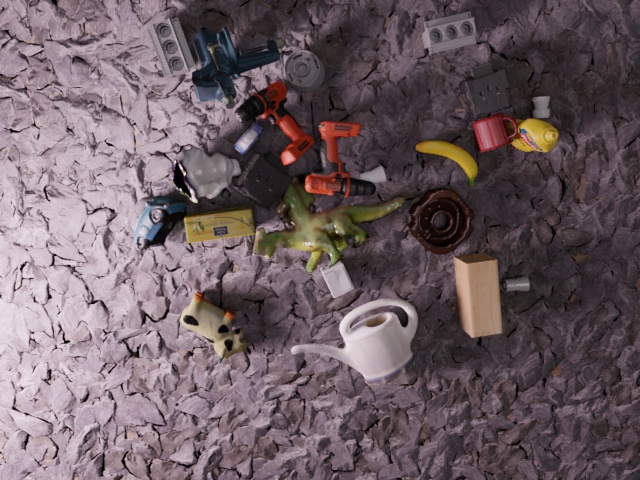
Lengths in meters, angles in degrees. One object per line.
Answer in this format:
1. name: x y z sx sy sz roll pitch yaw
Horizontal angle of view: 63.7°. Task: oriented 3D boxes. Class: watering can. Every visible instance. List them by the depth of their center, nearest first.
1. watering can: 0.116 0.294 1.394 0.348 0.222 0.105 -26 -168 -1

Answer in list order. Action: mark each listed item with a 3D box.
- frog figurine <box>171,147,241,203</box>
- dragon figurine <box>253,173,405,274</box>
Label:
1. frog figurine: -0.288 -0.175 1.302 0.162 0.137 0.121 -33 -176 -36
2. dragon figurine: 0.004 -0.067 1.339 0.242 0.413 0.121 52 167 -4
